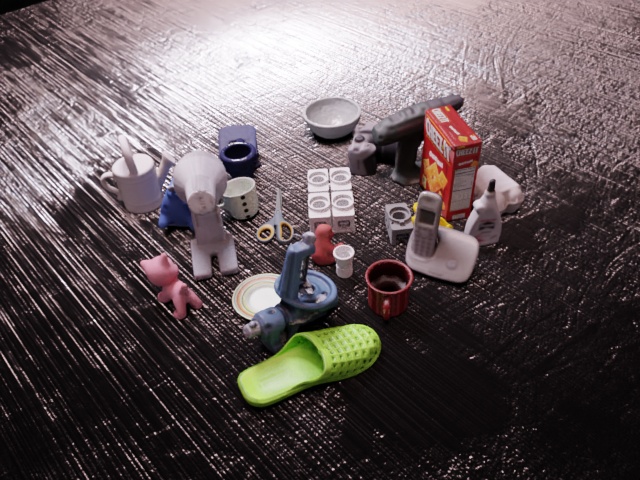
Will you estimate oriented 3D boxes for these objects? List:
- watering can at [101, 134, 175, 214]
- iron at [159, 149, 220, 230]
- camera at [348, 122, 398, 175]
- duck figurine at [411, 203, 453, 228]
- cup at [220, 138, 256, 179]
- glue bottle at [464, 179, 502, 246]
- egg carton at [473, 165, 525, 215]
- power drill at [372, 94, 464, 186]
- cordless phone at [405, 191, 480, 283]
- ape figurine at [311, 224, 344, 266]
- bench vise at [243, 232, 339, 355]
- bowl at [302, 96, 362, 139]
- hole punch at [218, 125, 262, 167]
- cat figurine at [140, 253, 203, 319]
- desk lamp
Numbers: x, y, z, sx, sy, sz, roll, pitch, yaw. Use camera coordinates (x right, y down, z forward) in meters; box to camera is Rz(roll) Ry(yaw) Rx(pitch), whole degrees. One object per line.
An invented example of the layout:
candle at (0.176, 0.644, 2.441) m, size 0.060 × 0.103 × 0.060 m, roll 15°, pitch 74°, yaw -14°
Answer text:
watering can at (-0.444, -0.171, 1.394) m, size 0.173 × 0.194 × 0.100 m, roll -32°, pitch 49°, yaw -27°
iron at (-0.312, -0.141, 1.390) m, size 0.118 × 0.142 × 0.258 m, roll 3°, pitch 43°, yaw 8°
camera at (0.151, -0.246, 1.497) m, size 0.136 × 0.101 × 0.143 m, roll 8°, pitch 44°, yaw 12°
duck figurine at (0.251, -0.049, 1.288) m, size 0.104 × 0.086 × 0.078 m, roll 26°, pitch 51°, yaw 29°
cup at (-0.205, -0.199, 1.479) m, size 0.091 × 0.095 × 0.117 m, roll -5°, pitch 43°, yaw -1°
glue bottle at (0.356, -0.060, 1.228) m, size 0.078 × 0.173 × 0.037 m, roll -10°, pitch 43°, yaw -6°
egg carton at (0.403, -0.116, 1.361) m, size 0.107 × 0.069 × 0.150 m, roll -21°, pitch 45°, yaw -17°
power drill at (0.239, -0.244, 1.409) m, size 0.230 × 0.209 × 0.075 m, roll -15°, pitch 44°, yaw -12°
cordless phone at (0.254, -0.009, 1.172) m, size 0.147 × 0.185 × 0.094 m, roll 15°, pitch 46°, yaw 20°
ape figurine at (0.011, 0.004, 1.245) m, size 0.076 × 0.092 × 0.077 m, roll -32°, pitch 49°, yaw -26°
bench vise at (-0.046, 0.102, 1.050) m, size 0.121 × 0.220 × 0.208 m, roll 19°, pitch 48°, yaw 23°
bowl at (0.036, -0.335, 1.621) m, size 0.167 × 0.075 × 0.167 m, roll -2°, pitch 43°, yaw 2°
hole punch at (-0.216, -0.248, 1.535) m, size 0.108 × 0.091 × 0.101 m, roll -6°, pitch 43°, yaw -2°
cat figurine at (-0.306, 0.082, 1.167) m, size 0.127 × 0.118 × 0.067 m, roll 32°, pitch 54°, yaw 33°
desk lamp at (-0.246, -0.060, 1.245) m, size 0.118 × 0.214 × 0.203 m, roll -12°, pitch 43°, yaw -8°
